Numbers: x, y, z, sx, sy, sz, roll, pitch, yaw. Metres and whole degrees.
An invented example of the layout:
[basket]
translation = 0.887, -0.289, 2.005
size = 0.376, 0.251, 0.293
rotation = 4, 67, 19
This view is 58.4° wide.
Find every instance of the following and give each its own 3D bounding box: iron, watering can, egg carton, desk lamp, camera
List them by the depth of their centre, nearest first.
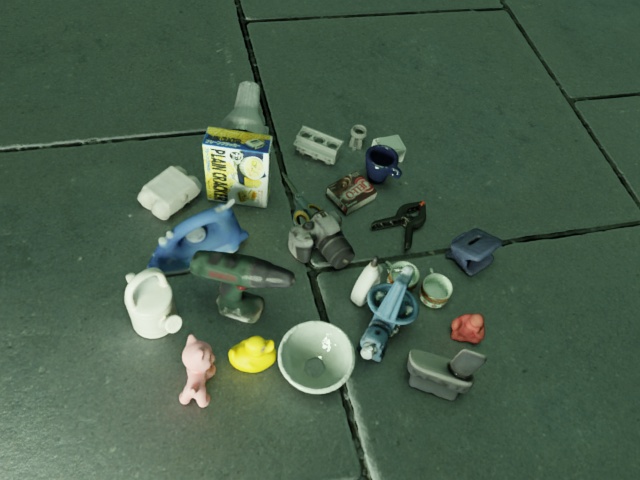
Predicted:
[watering can]
translation = -0.356, 0.129, 1.220
size = 0.172, 0.194, 0.101
rotation = 23, 56, 9
[iron]
translation = -0.300, -0.009, 1.353
size = 0.259, 0.141, 0.118
rotation = -28, 64, -24
[camera]
translation = 0.013, 0.005, 1.410
size = 0.143, 0.101, 0.136
rotation = -26, 63, -23
[egg carton]
translation = -0.381, -0.121, 1.462
size = 0.107, 0.069, 0.150
rotation = 34, 59, 15
[desk lamp]
translation = -0.196, -0.299, 1.519
size = 0.118, 0.213, 0.203
rotation = 6, 56, -3

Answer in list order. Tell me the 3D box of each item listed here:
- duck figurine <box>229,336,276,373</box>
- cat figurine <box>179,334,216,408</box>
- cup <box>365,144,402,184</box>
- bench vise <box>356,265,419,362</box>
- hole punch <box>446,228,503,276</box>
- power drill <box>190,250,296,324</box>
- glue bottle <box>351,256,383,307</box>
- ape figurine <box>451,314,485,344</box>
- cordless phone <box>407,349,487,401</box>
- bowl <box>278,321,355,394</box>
[duck figurine]
translation = -0.145, 0.238, 1.240
size = 0.104, 0.086, 0.077
rotation = -4, 57, -10
[cat figurine]
translation = -0.255, 0.267, 1.187
size = 0.067, 0.118, 0.128
rotation = 5, 56, -4
[cup]
translation = 0.173, -0.192, 1.568
size = 0.092, 0.095, 0.117
rotation = -36, 67, -27
[bench vise]
translation = 0.160, 0.162, 1.252
size = 0.121, 0.220, 0.207
rotation = 12, 55, 1
[hole punch]
translation = 0.392, 0.019, 1.457
size = 0.109, 0.091, 0.101
rotation = -31, 65, -25
[power drill]
translation = -0.168, 0.099, 1.257
size = 0.229, 0.208, 0.075
rotation = 16, 56, 3
[glue bottle]
translation = 0.116, 0.086, 1.325
size = 0.037, 0.173, 0.078
rotation = 39, 60, 18
[ape figurine]
translation = 0.352, 0.199, 1.330
size = 0.076, 0.092, 0.077
rotation = -34, 66, -26
[cordless phone]
translation = 0.270, 0.260, 1.222
size = 0.147, 0.185, 0.094
rotation = 14, 55, 3
[bowl]
translation = -0.010, 0.265, 1.248
size = 0.167, 0.075, 0.167
rotation = 4, 56, -5
